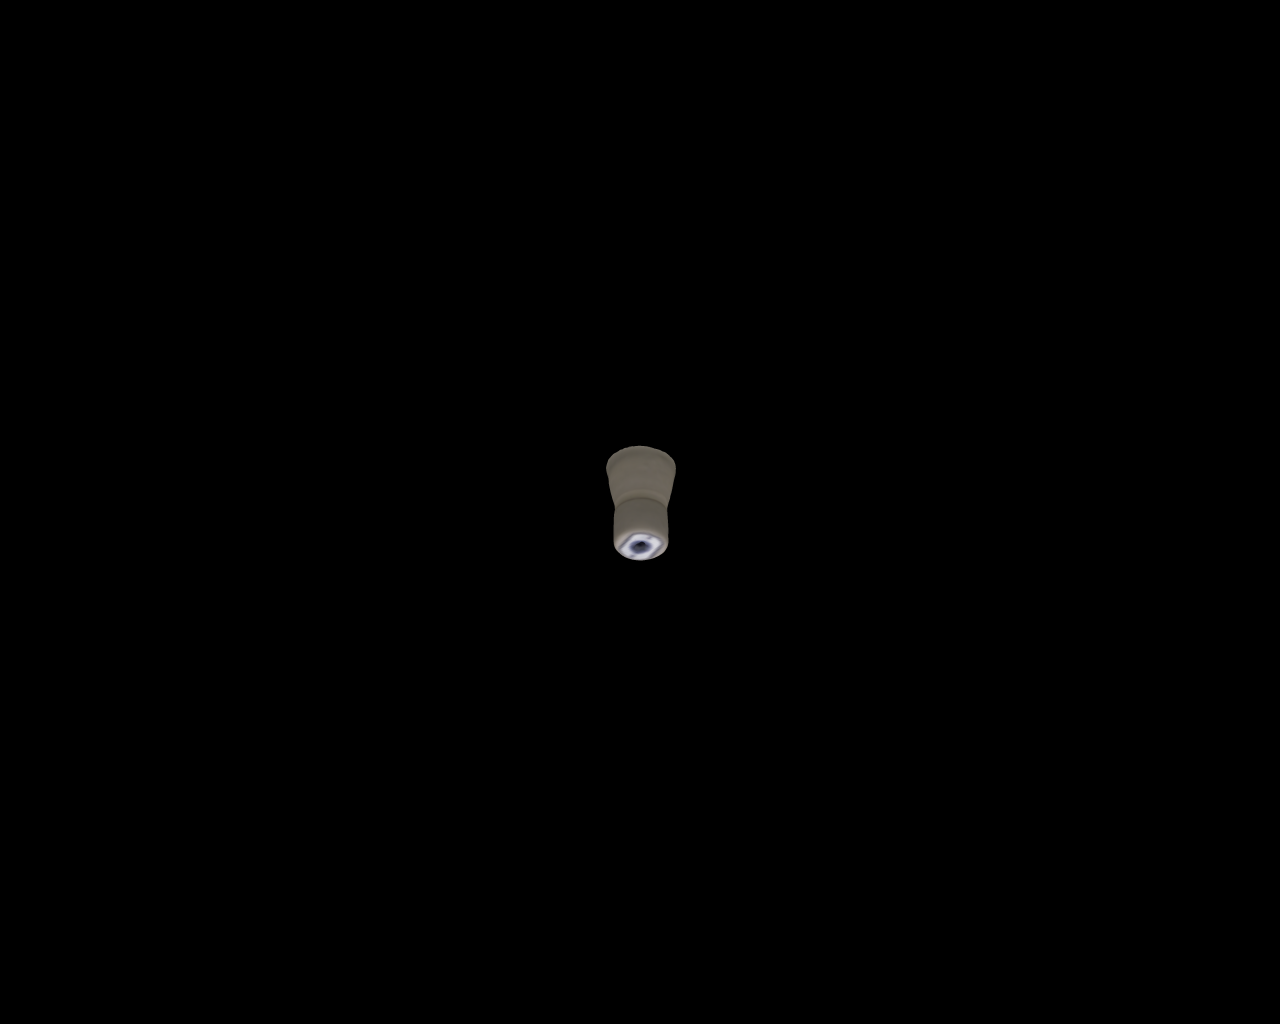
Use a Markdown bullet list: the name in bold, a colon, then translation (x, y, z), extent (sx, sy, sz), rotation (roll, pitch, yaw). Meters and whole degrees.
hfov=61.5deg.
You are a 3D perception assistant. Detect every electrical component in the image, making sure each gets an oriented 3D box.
- **electrical component**: translation (0.001, -0.003, 0.650), extent (0.044, 0.065, 0.044), rotation (0, -38, 0)
